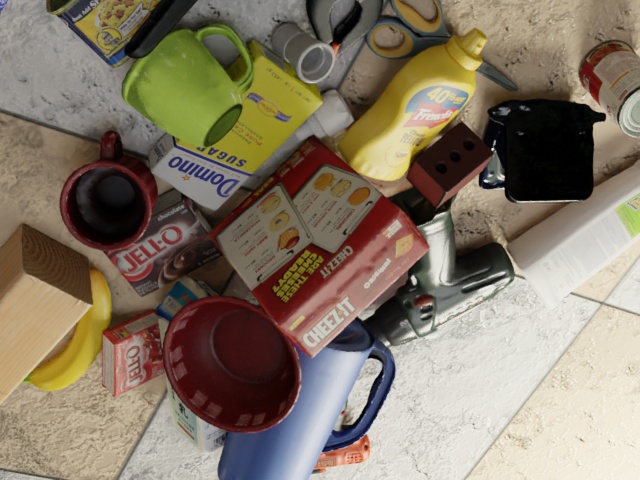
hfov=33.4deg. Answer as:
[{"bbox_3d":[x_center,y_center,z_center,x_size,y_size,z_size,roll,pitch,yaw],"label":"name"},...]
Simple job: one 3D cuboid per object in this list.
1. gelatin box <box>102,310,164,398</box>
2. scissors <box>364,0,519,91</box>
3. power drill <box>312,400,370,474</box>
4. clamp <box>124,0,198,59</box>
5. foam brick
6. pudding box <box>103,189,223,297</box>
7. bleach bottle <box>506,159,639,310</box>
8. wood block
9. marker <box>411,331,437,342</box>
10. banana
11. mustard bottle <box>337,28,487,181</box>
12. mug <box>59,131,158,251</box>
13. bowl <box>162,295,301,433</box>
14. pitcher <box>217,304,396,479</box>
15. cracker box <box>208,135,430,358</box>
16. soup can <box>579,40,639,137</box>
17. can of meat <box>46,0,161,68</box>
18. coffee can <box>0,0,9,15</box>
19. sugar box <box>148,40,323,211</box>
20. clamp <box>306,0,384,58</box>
[{"bbox_3d":[-0.221,0.136,1.268,0.073,0.030,0.089,-24,136,-37],"label":"gelatin box"},{"bbox_3d":[0.125,-0.196,1.141,0.096,0.016,0.201,-36,127,15],"label":"scissors"},{"bbox_3d":[-0.026,0.233,1.398,0.184,0.057,0.188,-6,129,-6],"label":"power drill"},{"bbox_3d":[-0.105,-0.275,0.971,0.209,0.036,0.164,-27,124,-19],"label":"clamp"},{"bbox_3d":[0.143,-0.083,1.179,0.078,0.053,0.051,-40,169,-19],"label":"foam brick"},{"bbox_3d":[-0.178,0.002,1.193,0.113,0.039,0.090,-28,128,6],"label":"pudding box"},{"bbox_3d":[0.357,-0.023,1.305,0.251,0.068,0.102,-35,128,9],"label":"bleach bottle"},{"bbox_3d":[-0.352,0.094,1.184,0.090,0.090,0.206,33,112,-33],"label":"wood block"},{"bbox_3d":[0.090,0.126,1.371,0.121,0.020,0.020,-8,128,-9],"label":"marker"},{"bbox_3d":[-0.287,0.117,1.251,0.069,0.037,0.198,24,117,-31],"label":"banana"},{"bbox_3d":[0.108,-0.147,1.128,0.096,0.058,0.192,9,132,-44],"label":"mustard bottle"},{"bbox_3d":[-0.214,-0.055,1.104,0.093,0.081,0.117,-1,105,2],"label":"mug"},{"bbox_3d":[-0.088,0.126,1.160,0.162,0.055,0.162,7,111,18],"label":"bowl"},{"bbox_3d":[-0.026,0.197,1.261,0.144,0.149,0.243,-5,121,-51],"label":"pitcher"},{"bbox_3d":[-0.007,0.001,1.107,0.164,0.214,0.072,-43,126,0],"label":"cracker box"},{"bbox_3d":[0.335,-0.165,1.165,0.068,0.102,0.068,-8,128,-10],"label":"soup can"},{"bbox_3d":[-0.192,-0.225,1.008,0.102,0.057,0.083,-36,128,12],"label":"can of meat"},{"bbox_3d":[-0.284,-0.278,0.914,0.102,0.103,0.140,27,115,-30],"label":"coffee can"},{"bbox_3d":[-0.090,-0.117,1.123,0.093,0.048,0.176,33,111,-32],"label":"sugar box"},{"bbox_3d":[0.043,-0.260,1.057,0.120,0.039,0.172,3,129,-10],"label":"clamp"}]
